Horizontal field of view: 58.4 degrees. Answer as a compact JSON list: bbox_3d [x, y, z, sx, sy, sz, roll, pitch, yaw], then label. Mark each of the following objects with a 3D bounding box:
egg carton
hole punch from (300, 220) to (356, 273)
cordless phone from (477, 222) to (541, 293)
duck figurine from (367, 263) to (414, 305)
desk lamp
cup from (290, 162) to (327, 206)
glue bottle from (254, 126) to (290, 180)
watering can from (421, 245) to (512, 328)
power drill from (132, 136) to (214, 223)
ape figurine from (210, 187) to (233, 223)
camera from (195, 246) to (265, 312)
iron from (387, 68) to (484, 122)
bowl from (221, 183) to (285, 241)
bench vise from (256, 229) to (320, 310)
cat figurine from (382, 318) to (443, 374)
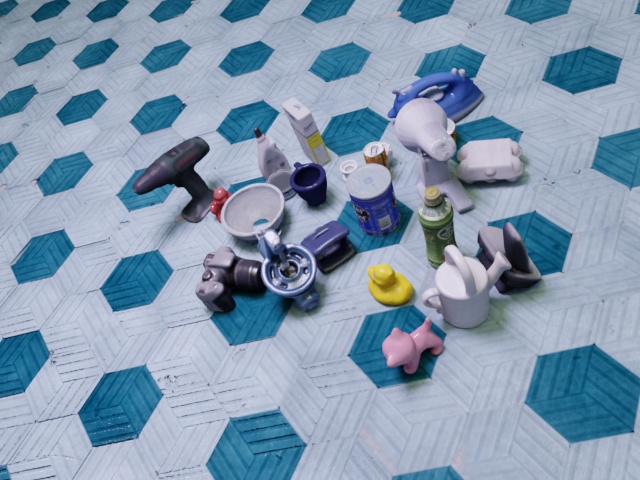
[{"bbox_3d":[0.397,-0.182,1.343,0.150,0.069,0.107,-2,53,17],"label":"egg carton"},{"bbox_3d":[0.012,0.005,1.313,0.109,0.091,0.100,-35,51,-9],"label":"hole punch"},{"bbox_3d":[0.370,0.005,1.132,0.094,0.185,0.147,-25,50,-1],"label":"cordless phone"},{"bbox_3d":[0.144,0.086,1.210,0.104,0.086,0.077,21,62,30],"label":"duck figurine"},{"bbox_3d":[0.261,-0.190,1.300,0.118,0.214,0.203,-23,50,1],"label":"desk lamp"},{"bbox_3d":[-0.026,-0.137,1.432,0.092,0.095,0.117,-33,51,-8],"label":"cup"},{"bbox_3d":[-0.136,-0.229,1.488,0.078,0.173,0.037,-34,51,-9],"label":"glue bottle"},{"bbox_3d":[0.278,0.077,1.101,0.173,0.194,0.100,-40,52,-13],"label":"watering can"},{"bbox_3d":[-0.354,-0.145,1.473,0.075,0.209,0.230,21,63,31],"label":"power drill"},{"bbox_3d":[-0.248,-0.099,1.478,0.077,0.092,0.076,9,57,25],"label":"ape figurine"},{"bbox_3d":[-0.200,0.084,1.315,0.136,0.101,0.143,5,56,22],"label":"camera"},{"bbox_3d":[0.301,-0.376,1.477,0.258,0.142,0.118,-24,50,0],"label":"iron"},{"bbox_3d":[-0.157,-0.058,1.427,0.167,0.075,0.167,-9,51,12],"label":"bowl"},{"bbox_3d":[-0.099,0.039,1.239,0.206,0.220,0.122,27,66,33],"label":"bench vise"},{"bbox_3d":[0.169,0.198,1.094,0.128,0.118,0.067,-37,51,-11],"label":"cat figurine"}]
